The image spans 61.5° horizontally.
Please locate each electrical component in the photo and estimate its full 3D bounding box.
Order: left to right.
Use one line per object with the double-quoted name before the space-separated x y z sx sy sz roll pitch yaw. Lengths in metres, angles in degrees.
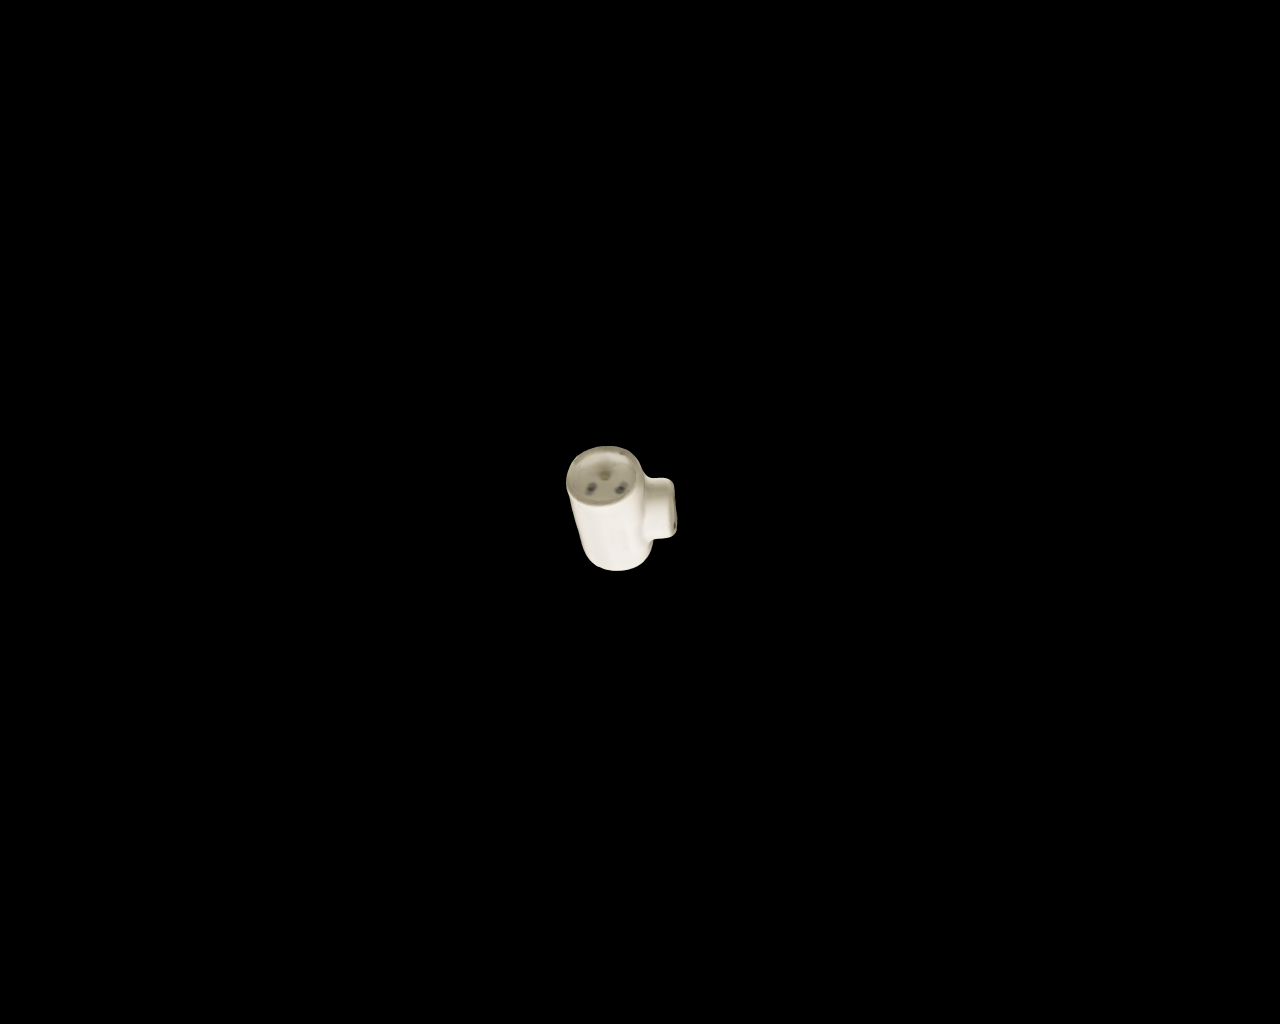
"electrical component" 0.001 -0.003 0.650 0.079 0.043 0.077 -3 -33 5
